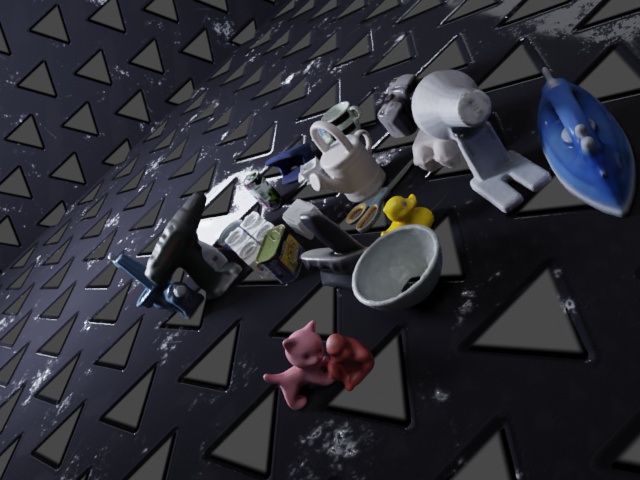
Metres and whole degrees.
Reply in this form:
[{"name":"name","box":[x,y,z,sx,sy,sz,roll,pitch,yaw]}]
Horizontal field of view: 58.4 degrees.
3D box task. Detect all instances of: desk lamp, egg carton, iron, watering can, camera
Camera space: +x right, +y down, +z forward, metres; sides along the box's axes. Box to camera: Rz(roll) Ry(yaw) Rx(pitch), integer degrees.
[{"name":"desk lamp","box":[0.265,-0.183,0.973,0.118,0.214,0.202,-40,31,5]},{"name":"egg carton","box":[0.252,-0.207,1.158,0.107,0.070,0.150,-8,45,44]},{"name":"iron","box":[0.395,-0.160,0.868,0.118,0.142,0.258,-28,34,23]},{"name":"watering can","box":[0.047,-0.174,1.228,0.100,0.195,0.173,-13,42,39]},{"name":"camera","box":[0.216,-0.319,1.304,0.136,0.101,0.143,8,57,52]}]

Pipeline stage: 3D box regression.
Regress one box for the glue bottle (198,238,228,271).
[{"name":"glue bottle","box":[-0.309,0.024,1.410,0.078,0.174,0.037,-46,31,-5]}]

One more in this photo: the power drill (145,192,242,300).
[{"name":"power drill","box":[-0.287,0.032,1.341,0.230,0.209,0.075,-53,33,-15]}]

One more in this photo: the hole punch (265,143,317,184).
[{"name":"hole punch","box":[-0.078,-0.216,1.521,0.108,0.091,0.101,-16,41,37]}]

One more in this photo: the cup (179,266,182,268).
[{"name":"cup","box":[-0.339,0.046,1.494,0.092,0.095,0.117,-44,31,-2]}]

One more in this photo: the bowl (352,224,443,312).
[{"name":"bowl","box":[0.140,0.058,0.956,0.167,0.075,0.167,-29,34,22]}]

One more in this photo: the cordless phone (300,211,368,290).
[{"name":"cordless phone","box":[0.010,0.004,1.063,0.147,0.185,0.094,-3,49,46]}]

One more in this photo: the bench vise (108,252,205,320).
[{"name":"bench vise","box":[-0.390,0.093,1.373,0.206,0.220,0.121,-17,40,36]}]

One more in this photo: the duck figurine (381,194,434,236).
[{"name":"duck figurine","box":[0.149,-0.040,1.055,0.104,0.086,0.077,-40,31,5]}]

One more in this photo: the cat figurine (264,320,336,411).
[{"name":"cat figurine","box":[-0.035,0.199,0.941,0.128,0.118,0.067,-41,31,3]}]

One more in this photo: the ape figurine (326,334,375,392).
[{"name":"ape figurine","box":[0.041,0.182,0.901,0.077,0.092,0.076,-16,40,37]}]
